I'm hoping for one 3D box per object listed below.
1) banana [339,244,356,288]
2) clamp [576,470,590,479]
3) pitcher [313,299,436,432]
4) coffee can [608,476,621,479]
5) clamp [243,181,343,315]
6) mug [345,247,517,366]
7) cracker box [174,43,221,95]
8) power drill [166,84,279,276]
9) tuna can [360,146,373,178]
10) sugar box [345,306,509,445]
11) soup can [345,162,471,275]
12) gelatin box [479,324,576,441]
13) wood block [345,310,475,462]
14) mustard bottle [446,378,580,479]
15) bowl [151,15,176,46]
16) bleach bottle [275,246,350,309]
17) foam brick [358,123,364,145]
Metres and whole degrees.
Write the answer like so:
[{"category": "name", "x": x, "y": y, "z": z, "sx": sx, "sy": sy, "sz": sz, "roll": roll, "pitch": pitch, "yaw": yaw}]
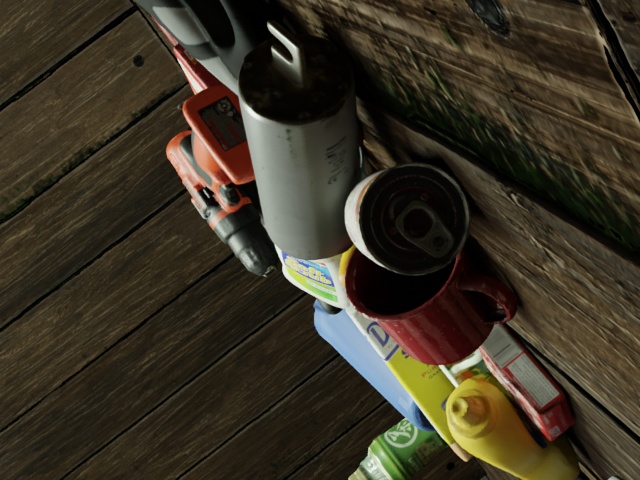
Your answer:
[{"category": "banana", "x": 0.059, "y": 0.012, "z": 0.877, "sx": 0.197, "sy": 0.037, "sz": 0.069, "roll": 19, "pitch": -111, "yaw": -68}, {"category": "clamp", "x": 0.260, "y": 0.250, "z": 1.016, "sx": 0.120, "sy": 0.039, "sz": 0.171, "roll": 47, "pitch": 175, "yaw": -7}, {"category": "pitcher", "x": 0.111, "y": 0.143, "z": 1.412, "sx": 0.243, "sy": 0.149, "sz": 0.145, "roll": 45, "pitch": 158, "yaw": 48}, {"category": "coffee can", "x": 0.224, "y": 0.280, "z": 0.886, "sx": 0.103, "sy": 0.140, "sz": 0.103, "roll": 52, "pitch": 178, "yaw": 2}, {"category": "clamp", "x": -0.042, "y": -0.013, "z": 1.232, "sx": 0.210, "sy": 0.036, "sz": 0.165, "roll": 54, "pitch": -177, "yaw": -40}, {"category": "mug", "x": 0.087, "y": 0.038, "z": 0.764, "sx": 0.117, "sy": 0.093, "sz": 0.081, "roll": 2, "pitch": 148, "yaw": 37}, {"category": "cracker box", "x": -0.078, "y": -0.149, "z": 1.199, "sx": 0.164, "sy": 0.072, "sz": 0.214, "roll": 51, "pitch": 177, "yaw": 1}, {"category": "power drill", "x": -0.093, "y": -0.061, "z": 1.097, "sx": 0.184, "sy": 0.057, "sz": 0.188, "roll": 53, "pitch": 159, "yaw": 10}, {"category": "tuna can", "x": 0.002, "y": -0.052, "z": 0.906, "sx": 0.086, "sy": 0.086, "sz": 0.033, "roll": 51, "pitch": 179, "yaw": 39}, {"category": "sugar box", "x": 0.116, "y": 0.116, "z": 1.116, "sx": 0.176, "sy": 0.093, "sz": 0.048, "roll": 52, "pitch": 176, "yaw": -8}, {"category": "soup can", "x": 0.053, "y": -0.014, "z": 0.685, "sx": 0.068, "sy": 0.068, "sz": 0.102, "roll": 52, "pitch": 178, "yaw": -4}, {"category": "gelatin box", "x": 0.167, "y": 0.116, "z": 0.877, "sx": 0.089, "sy": 0.030, "sz": 0.073, "roll": 52, "pitch": 178, "yaw": 32}, {"category": "wood block", "x": 0.127, "y": 0.133, "z": 1.194, "sx": 0.206, "sy": 0.091, "sz": 0.090, "roll": 53, "pitch": 177, "yaw": -2}, {"category": "mustard bottle", "x": 0.161, "y": 0.168, "z": 0.944, "sx": 0.191, "sy": 0.058, "sz": 0.096, "roll": 33, "pitch": -165, "yaw": -52}, {"category": "bowl", "x": -0.174, "y": -0.280, "z": 1.273, "sx": 0.162, "sy": 0.055, "sz": 0.162, "roll": 52, "pitch": 178, "yaw": 2}, {"category": "bleach bottle", "x": -0.007, "y": 0.001, "z": 1.053, "sx": 0.103, "sy": 0.068, "sz": 0.250, "roll": 29, "pitch": 171, "yaw": 16}, {"category": "foam brick", "x": -0.010, "y": -0.097, "z": 0.847, "sx": 0.078, "sy": 0.053, "sz": 0.051, "roll": 52, "pitch": 178, "yaw": 10}]
